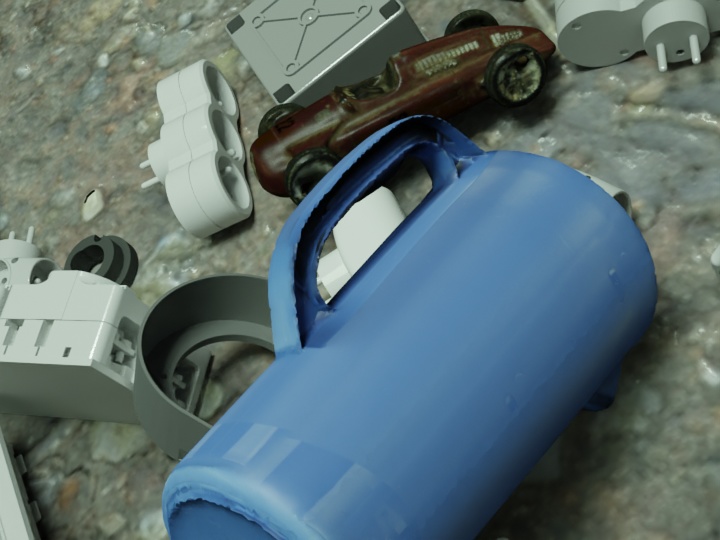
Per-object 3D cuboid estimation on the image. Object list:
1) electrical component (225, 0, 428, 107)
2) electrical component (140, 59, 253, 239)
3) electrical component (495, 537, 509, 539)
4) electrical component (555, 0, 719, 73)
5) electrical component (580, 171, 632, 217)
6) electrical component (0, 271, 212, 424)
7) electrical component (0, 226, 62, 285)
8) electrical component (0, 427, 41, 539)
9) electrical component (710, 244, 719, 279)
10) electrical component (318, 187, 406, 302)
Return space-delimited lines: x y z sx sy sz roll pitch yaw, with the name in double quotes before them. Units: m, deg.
"electrical component" -0.023 -0.160 0.751 0.109 0.056 0.108 -38 52 5
"electrical component" -0.126 -0.081 0.765 0.074 0.052 0.138 -23 55 16
"electrical component" 0.058 0.180 0.486 0.100 0.099 0.048 -37 41 4
"electrical component" 0.184 -0.148 0.631 0.138 0.052 0.073 -11 59 23
"electrical component" 0.102 -0.017 0.608 0.077 0.043 0.079 19 74 35
"electrical component" -0.203 0.051 0.700 0.186 0.105 0.060 0 63 29
"electrical component" -0.257 0.004 0.795 0.077 0.044 0.079 -12 59 23
"electrical component" -0.244 0.158 0.689 0.079 0.063 0.121 -37 52 5
"electrical component" 0.212 -0.015 0.551 0.061 0.035 0.035 -43 51 -2
"electrical component" 0.000 0.000 0.654 0.079 0.044 0.077 -32 52 10
